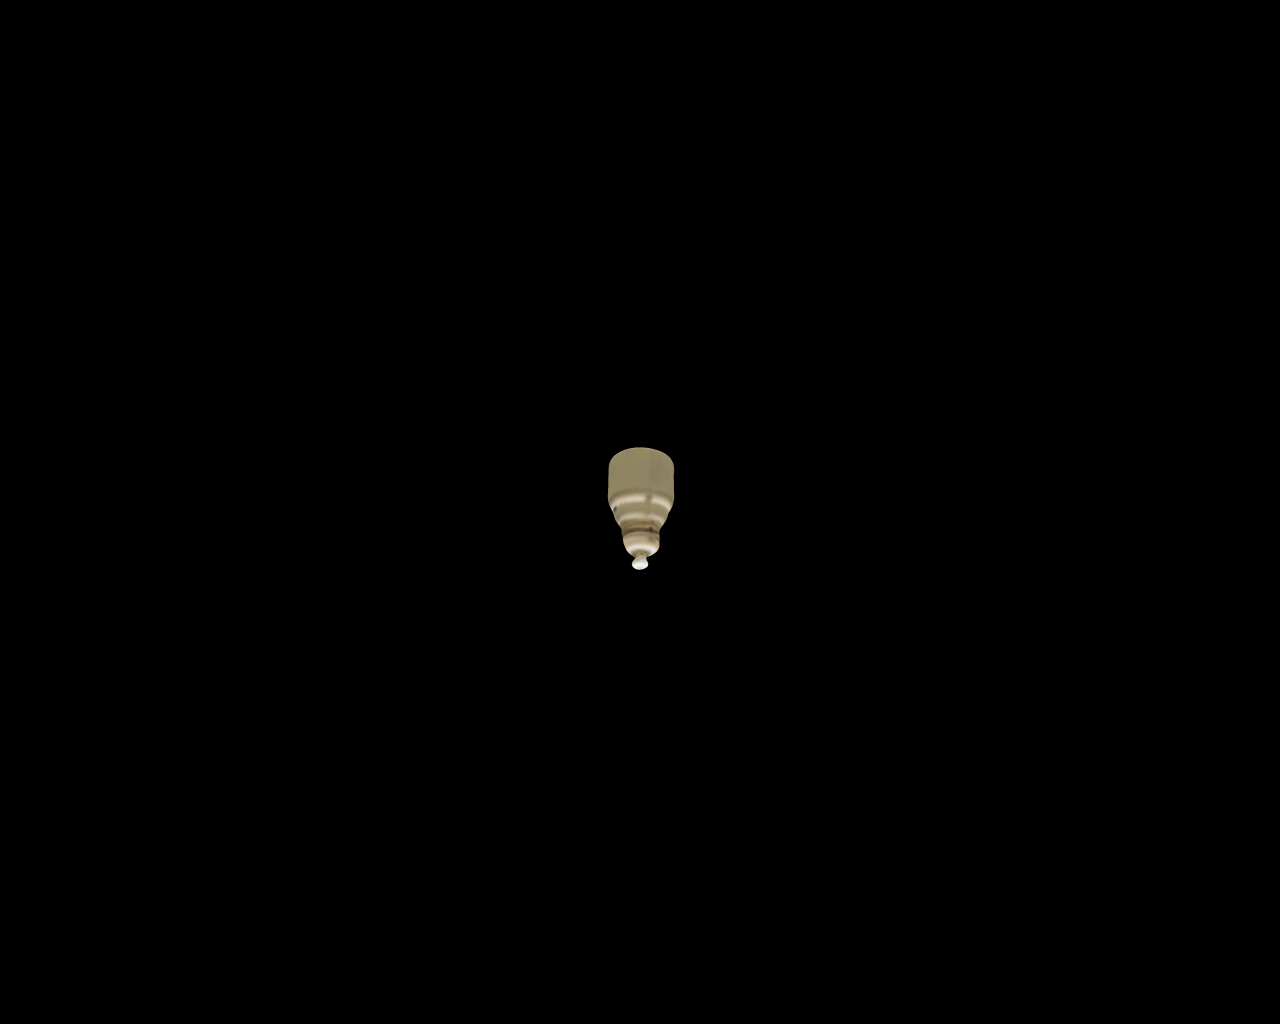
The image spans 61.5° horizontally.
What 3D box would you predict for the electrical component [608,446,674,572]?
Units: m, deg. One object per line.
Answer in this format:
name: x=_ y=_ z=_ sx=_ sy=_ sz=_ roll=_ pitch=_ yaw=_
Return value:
electrical component: x=0.001 y=-0.003 z=0.650 sx=0.040 sy=0.078 sz=0.040 roll=0 pitch=-23 yaw=0
